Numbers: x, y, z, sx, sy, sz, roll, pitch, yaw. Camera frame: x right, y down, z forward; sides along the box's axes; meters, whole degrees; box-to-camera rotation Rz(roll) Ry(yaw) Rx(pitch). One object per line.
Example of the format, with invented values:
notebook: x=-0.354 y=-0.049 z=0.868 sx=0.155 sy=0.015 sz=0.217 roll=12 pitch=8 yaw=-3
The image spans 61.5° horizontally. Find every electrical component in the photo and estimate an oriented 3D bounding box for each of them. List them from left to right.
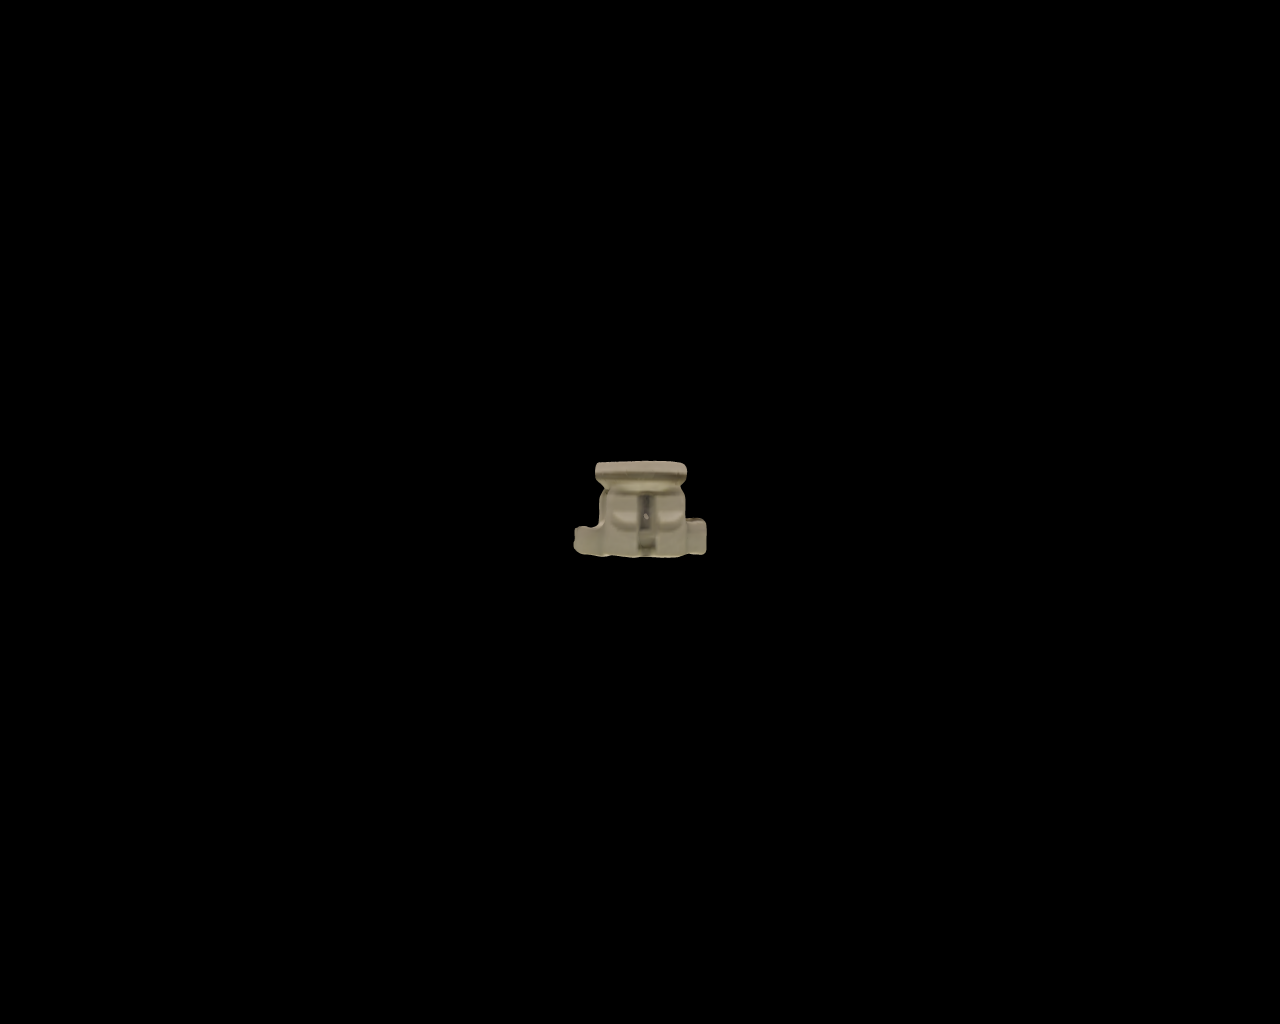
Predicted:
electrical component: x=0.001 y=-0.003 z=0.650 sx=0.078 sy=0.057 sz=0.058 roll=0 pitch=0 yaw=-9
